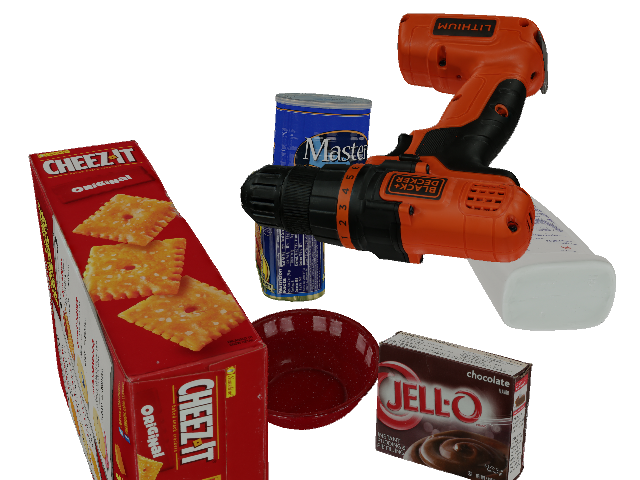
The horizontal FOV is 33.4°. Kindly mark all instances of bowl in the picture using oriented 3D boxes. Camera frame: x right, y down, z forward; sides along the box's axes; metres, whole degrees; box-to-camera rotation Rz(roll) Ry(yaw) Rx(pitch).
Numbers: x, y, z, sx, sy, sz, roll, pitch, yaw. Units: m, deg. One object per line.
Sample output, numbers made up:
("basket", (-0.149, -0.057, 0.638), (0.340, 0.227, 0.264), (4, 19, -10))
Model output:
("bowl", (-0.017, 0.141, 1.089), (0.162, 0.055, 0.162), (-2, 36, 2))

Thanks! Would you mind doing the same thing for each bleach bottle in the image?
("bleach bottle", (0.179, -0.007, 0.992), (0.102, 0.068, 0.251), (-2, 27, -8))

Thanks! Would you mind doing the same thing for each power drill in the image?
("power drill", (0.059, -0.068, 0.683), (0.185, 0.187, 0.057), (9, -37, 21))

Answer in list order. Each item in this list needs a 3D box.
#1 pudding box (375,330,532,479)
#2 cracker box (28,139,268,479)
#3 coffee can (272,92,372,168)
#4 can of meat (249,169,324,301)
("pudding box", (0.097, 0.124, 0.793), (0.114, 0.090, 0.039), (10, 20, 29))
("cracker box", (-0.093, 0.066, 0.567), (0.072, 0.164, 0.214), (-11, 34, -20))
("coffee can", (-0.001, -0.083, 1.143), (0.103, 0.140, 0.103), (4, 12, -1))
("can of meat", (-0.027, -0.006, 0.884), (0.057, 0.084, 0.102), (-4, 22, -7))
